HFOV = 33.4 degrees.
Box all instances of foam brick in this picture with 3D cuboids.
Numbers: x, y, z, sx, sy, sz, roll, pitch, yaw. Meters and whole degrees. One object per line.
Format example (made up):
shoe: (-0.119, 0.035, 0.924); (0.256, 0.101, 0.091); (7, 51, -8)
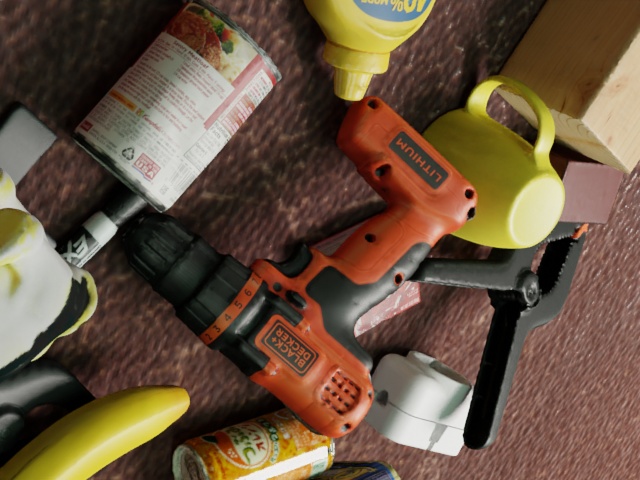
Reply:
foam brick: (0.191, -0.045, 0.835); (0.078, 0.053, 0.051); (2, 112, -39)

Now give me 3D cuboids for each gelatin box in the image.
gelatin box: (0.029, 0.028, 0.760); (0.089, 0.030, 0.073); (-26, 127, -26)

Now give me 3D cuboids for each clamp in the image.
clamp: (-0.192, 0.096, 0.610); (0.171, 0.039, 0.120); (-4, 114, -49)
clamp: (0.143, 0.034, 0.822); (0.209, 0.036, 0.164); (-47, 124, -32)

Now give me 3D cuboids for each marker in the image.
marker: (-0.145, 0.010, 0.617); (0.121, 0.020, 0.020); (-45, 133, -10)

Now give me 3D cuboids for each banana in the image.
banana: (-0.156, 0.146, 0.615); (0.197, 0.037, 0.069); (-49, 139, -21)

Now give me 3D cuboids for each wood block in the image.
wood block: (0.232, -0.166, 0.776); (0.090, 0.091, 0.206); (32, 91, -44)

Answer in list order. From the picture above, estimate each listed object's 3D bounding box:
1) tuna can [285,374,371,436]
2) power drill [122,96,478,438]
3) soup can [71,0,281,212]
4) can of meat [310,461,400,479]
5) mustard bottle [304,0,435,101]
tuna can: (-0.003, 0.088, 0.729); (0.033, 0.086, 0.086); (-26, 127, -27)
power drill: (-0.004, 0.001, 0.668); (0.184, 0.057, 0.187); (42, 73, -9)
soup can: (-0.079, -0.074, 0.590); (0.102, 0.069, 0.068); (-50, 134, -5)
can of meat: (0.003, 0.201, 0.786); (0.083, 0.102, 0.057); (-16, 90, -36)
mustard bottle: (0.035, -0.177, 0.633); (0.096, 0.058, 0.192); (-8, 118, -41)
